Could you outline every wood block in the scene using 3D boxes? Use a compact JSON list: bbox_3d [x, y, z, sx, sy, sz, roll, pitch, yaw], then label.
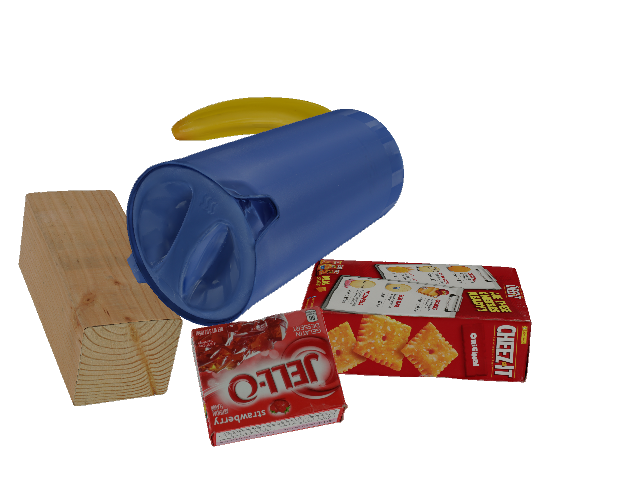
[{"bbox_3d":[-0.210,0.046,0.995,0.090,0.091,0.206,-4,37,-30],"label":"wood block"}]

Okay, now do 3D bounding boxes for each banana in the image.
[{"bbox_3d":[-0.052,-0.115,1.061,0.198,0.037,0.069,11,46,23],"label":"banana"}]

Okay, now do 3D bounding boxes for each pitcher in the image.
[{"bbox_3d":[-0.042,-0.030,0.904,0.149,0.145,0.242,28,33,26],"label":"pitcher"}]

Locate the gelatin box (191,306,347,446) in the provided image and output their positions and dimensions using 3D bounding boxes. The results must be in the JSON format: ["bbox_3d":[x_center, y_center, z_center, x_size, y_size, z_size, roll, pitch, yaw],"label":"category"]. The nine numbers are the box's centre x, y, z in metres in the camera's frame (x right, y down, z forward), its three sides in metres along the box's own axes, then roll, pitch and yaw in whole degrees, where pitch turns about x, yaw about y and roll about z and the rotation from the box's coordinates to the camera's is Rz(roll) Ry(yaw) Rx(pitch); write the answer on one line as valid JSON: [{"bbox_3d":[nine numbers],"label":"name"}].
[{"bbox_3d":[-0.034,0.087,0.690,0.089,0.073,0.030,-9,-29,-10],"label":"gelatin box"}]

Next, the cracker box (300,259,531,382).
[{"bbox_3d":[0.092,0.078,1.060,0.214,0.072,0.164,3,17,5],"label":"cracker box"}]
